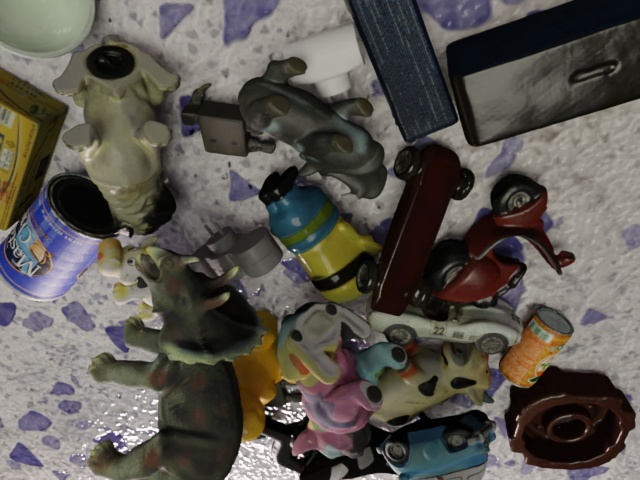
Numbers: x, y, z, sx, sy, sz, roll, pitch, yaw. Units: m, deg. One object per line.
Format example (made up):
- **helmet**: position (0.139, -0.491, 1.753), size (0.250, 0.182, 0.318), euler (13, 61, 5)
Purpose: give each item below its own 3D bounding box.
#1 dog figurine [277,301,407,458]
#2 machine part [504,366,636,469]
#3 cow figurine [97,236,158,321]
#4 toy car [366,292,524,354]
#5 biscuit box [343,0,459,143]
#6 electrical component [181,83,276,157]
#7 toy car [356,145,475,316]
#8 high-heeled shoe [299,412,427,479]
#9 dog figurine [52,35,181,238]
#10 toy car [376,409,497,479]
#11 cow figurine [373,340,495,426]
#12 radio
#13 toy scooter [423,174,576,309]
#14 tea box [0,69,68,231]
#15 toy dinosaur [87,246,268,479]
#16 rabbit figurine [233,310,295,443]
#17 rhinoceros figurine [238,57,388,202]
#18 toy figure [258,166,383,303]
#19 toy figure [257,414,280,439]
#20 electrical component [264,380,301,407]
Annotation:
- **dog figurine**: position (0.003, 0.199, 0.707), size (0.191, 0.108, 0.219), euler (35, 132, 3)
- **machine part**: position (0.359, 0.263, 0.784), size (0.179, 0.056, 0.179), euler (3, 122, 4)
- **cow figurine**: position (-0.209, 0.046, 0.680), size (0.098, 0.068, 0.167), euler (-10, 155, 2)
- **toy car**: position (0.160, 0.100, 0.699), size (0.202, 0.073, 0.056), euler (4, 122, 5)
- **biscuit box**: position (0.076, -0.200, 0.538), size (0.063, 0.059, 0.202), euler (-20, 116, 16)
- **electrical component**: position (-0.103, -0.136, 0.610), size (0.102, 0.045, 0.078), euler (5, 150, 7)
- **toy car**: position (0.106, -0.011, 0.621), size (0.089, 0.053, 0.202), euler (15, 100, -23)
- **high-heeled shoe**: position (0.104, 0.359, 0.840), size (0.249, 0.086, 0.145), euler (-28, 96, 2)
- **dog figurine**: position (-0.223, -0.111, 0.621), size (0.121, 0.172, 0.190), euler (5, 154, -10)
- **toy car**: position (0.168, 0.297, 0.733), size (0.162, 0.109, 0.103), euler (-23, 78, 33)
- **cow figurine**: position (0.154, 0.198, 0.753), size (0.127, 0.085, 0.195), euler (37, 121, -17)
- **radio**: position (0.235, -0.171, 0.494), size (0.230, 0.131, 0.073), euler (-14, 118, 15)
- **toy scooter**: position (0.223, 0.020, 0.646), size (0.135, 0.075, 0.184), euler (32, 115, -14)
- **tea box**: position (-0.385, -0.106, 0.645), size (0.098, 0.068, 0.169), euler (32, 120, -11)
- **toy dinosaur**: position (-0.155, 0.204, 0.624), size (0.192, 0.131, 0.404), euler (-3, 93, 13)
- **rabbit figurine**: position (-0.113, 0.200, 0.735), size (0.162, 0.173, 0.121), euler (-19, 122, 13)
- **rhinoceros figurine**: position (0.000, -0.106, 0.570), size (0.190, 0.073, 0.112), euler (30, 150, -25)
- **toy figure**: position (-0.004, -0.002, 0.650), size (0.089, 0.082, 0.180), euler (-48, 113, -10)
- **toy figure**: position (-0.133, 0.275, 0.852), size (0.154, 0.058, 0.064), euler (38, 156, -17)
- **electrical component**: position (-0.076, 0.234, 0.838), size (0.094, 0.021, 0.063), euler (-5, 120, 9)
